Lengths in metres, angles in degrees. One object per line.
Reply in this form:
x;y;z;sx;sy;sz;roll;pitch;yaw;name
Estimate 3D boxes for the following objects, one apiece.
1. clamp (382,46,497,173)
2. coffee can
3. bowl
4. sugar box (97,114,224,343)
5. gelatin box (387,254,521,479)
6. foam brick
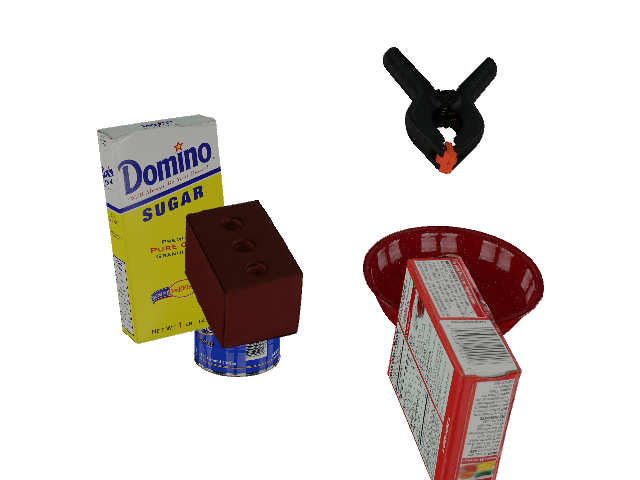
0.115;-0.139;1.083;0.120;0.039;0.171;8;45;7;clamp
-0.095;0.071;1.230;0.103;0.140;0.103;2;21;-1;coffee can
0.116;0.050;0.964;0.162;0.055;0.162;3;33;-2;bowl
-0.126;-0.011;0.889;0.093;0.176;0.048;-13;20;-26;sugar box
0.060;0.061;0.492;0.030;0.073;0.089;-2;34;-12;gelatin box
-0.051;0.021;0.681;0.052;0.051;0.078;-12;44;-22;foam brick
